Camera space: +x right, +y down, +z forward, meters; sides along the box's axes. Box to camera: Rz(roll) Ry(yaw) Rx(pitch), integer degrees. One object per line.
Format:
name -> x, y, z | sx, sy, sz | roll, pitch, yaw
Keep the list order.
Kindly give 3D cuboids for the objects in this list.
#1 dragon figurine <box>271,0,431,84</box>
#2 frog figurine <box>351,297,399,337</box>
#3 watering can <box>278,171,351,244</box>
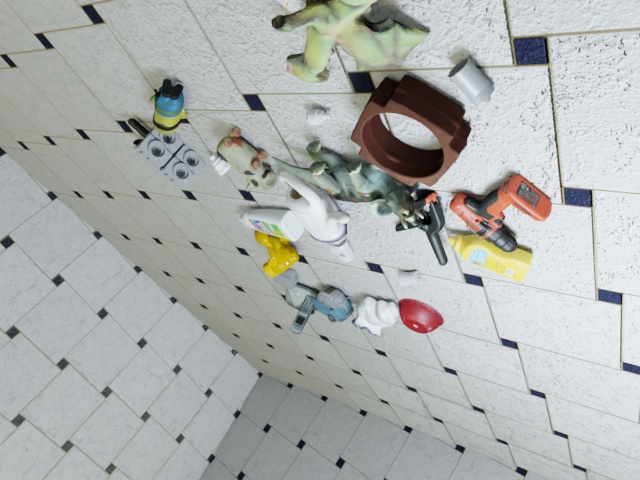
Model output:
dragon figurine -> 0.080, -0.373, 0.811 | 0.406, 0.124, 0.240 | -23, -31, 34
frog figurine -> 0.203, 0.246, 1.776 | 0.156, 0.138, 0.125 | -51, -5, 34
watering can -> 0.004, -0.068, 1.350 | 0.353, 0.104, 0.220 | 40, -10, 47
